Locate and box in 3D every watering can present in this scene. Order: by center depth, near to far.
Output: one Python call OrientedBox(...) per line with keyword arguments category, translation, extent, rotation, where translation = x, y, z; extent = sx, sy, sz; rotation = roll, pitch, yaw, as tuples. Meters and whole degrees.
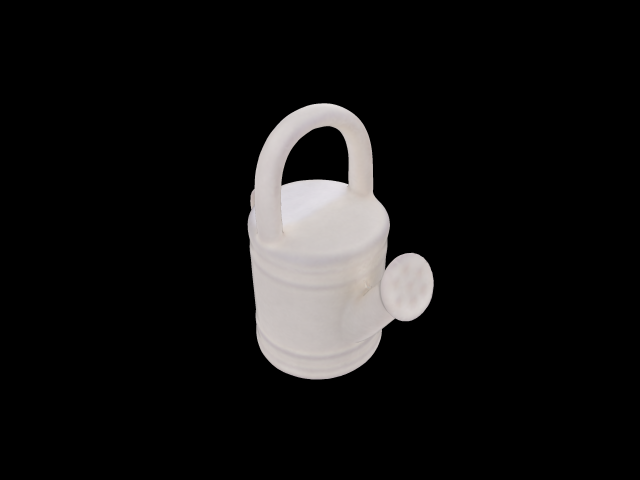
OrientedBox(category="watering can", translation=(0.005, 0.001, 0.401), extent=(0.172, 0.194, 0.101), rotation=(19, 41, 24))
